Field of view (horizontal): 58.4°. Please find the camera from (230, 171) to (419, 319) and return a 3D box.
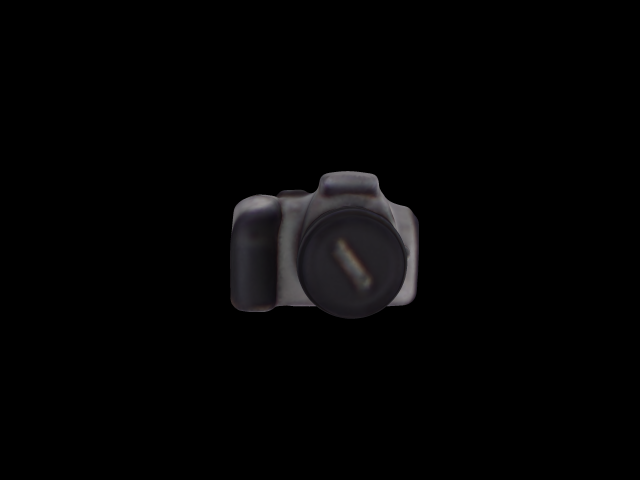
[{"bbox_3d":[0.004,0.001,0.400,0.143,0.101,0.137,0,4,0],"label":"camera"}]
